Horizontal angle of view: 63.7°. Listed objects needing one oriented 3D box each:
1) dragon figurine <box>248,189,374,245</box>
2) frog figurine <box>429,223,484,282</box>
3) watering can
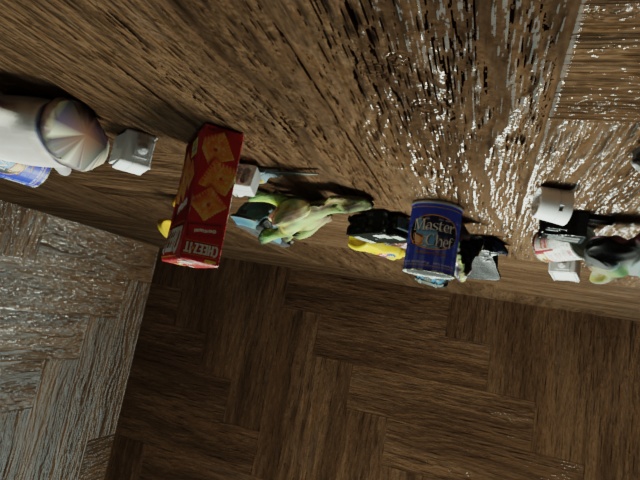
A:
[{"bbox_3d":[0.003,-0.056,1.115,0.242,0.122,0.412,-3,3,33],"label":"dragon figurine"},{"bbox_3d":[0.261,0.021,1.147,0.121,0.139,0.159,25,-14,-40],"label":"frog figurine"},{"bbox_3d":[-0.457,-0.166,0.864,0.224,0.105,0.344,8,-9,12],"label":"watering can"}]
